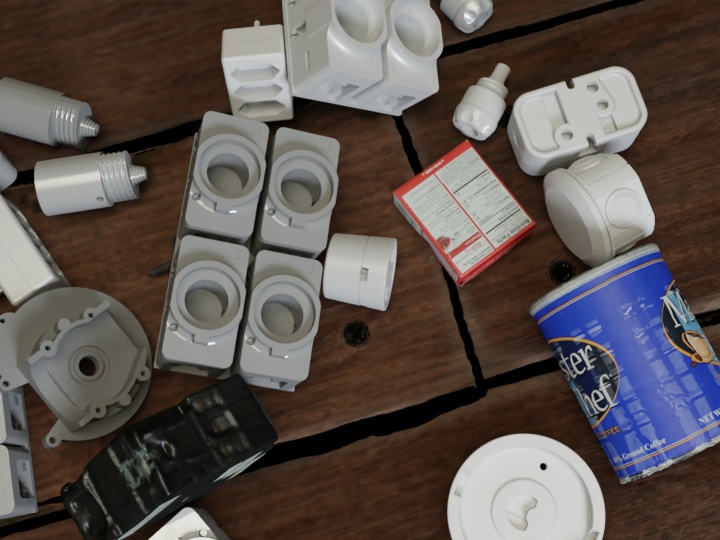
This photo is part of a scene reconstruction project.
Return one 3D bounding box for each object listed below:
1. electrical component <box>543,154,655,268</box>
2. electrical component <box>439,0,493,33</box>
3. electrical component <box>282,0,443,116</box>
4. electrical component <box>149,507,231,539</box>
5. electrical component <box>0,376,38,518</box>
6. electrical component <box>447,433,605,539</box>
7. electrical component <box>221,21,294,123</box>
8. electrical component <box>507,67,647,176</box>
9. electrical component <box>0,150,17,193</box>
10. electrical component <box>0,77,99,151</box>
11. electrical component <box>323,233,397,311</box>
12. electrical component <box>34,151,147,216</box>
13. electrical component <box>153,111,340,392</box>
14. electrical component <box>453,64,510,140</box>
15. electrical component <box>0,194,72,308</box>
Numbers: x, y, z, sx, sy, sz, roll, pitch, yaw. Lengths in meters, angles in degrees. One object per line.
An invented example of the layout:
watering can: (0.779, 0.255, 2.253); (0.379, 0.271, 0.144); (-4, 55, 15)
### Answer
electrical component: (0.177, -0.046, 0.803); (0.051, 0.080, 0.080); (-28, 78, -9)
electrical component: (0.077, -0.222, 0.867); (0.035, 0.035, 0.061); (-40, 77, -6)
electrical component: (-0.001, -0.224, 0.830); (0.105, 0.060, 0.186); (4, 74, -37)
electrical component: (-0.109, 0.218, 0.768); (0.050, 0.055, 0.089); (-41, 80, -7)
electrical component: (-0.300, 0.112, 0.794); (0.089, 0.061, 0.150); (-11, 78, 0)
electrical component: (0.115, 0.173, 0.767); (0.108, 0.060, 0.108); (0, 78, 2)
electrical component: (-0.080, -0.165, 0.849); (0.047, 0.065, 0.076); (-5, 49, 1)
electrical component: (0.165, -0.111, 0.827); (0.095, 0.059, 0.053); (-17, 78, -2)
electrical component: (-0.337, -0.098, 0.844); (0.078, 0.057, 0.113); (-41, 79, -6)
electrical component: (-0.246, -0.121, 0.852); (0.081, 0.043, 0.043); (16, 79, 6)
electrical component: (0.000, 0.000, 0.812); (0.047, 0.055, 0.055); (9, 78, 8)
electrical component: (-0.207, -0.070, 0.840); (0.081, 0.043, 0.043); (-9, 78, 0)
electrical component: (-0.081, -0.014, 0.792); (0.105, 0.060, 0.186); (11, 73, -13)
electrical component: (0.100, -0.135, 0.848); (0.035, 0.035, 0.061); (27, 77, 8)
electrical component: (-0.280, -0.001, 0.826); (0.076, 0.047, 0.083); (-35, 79, -6)
